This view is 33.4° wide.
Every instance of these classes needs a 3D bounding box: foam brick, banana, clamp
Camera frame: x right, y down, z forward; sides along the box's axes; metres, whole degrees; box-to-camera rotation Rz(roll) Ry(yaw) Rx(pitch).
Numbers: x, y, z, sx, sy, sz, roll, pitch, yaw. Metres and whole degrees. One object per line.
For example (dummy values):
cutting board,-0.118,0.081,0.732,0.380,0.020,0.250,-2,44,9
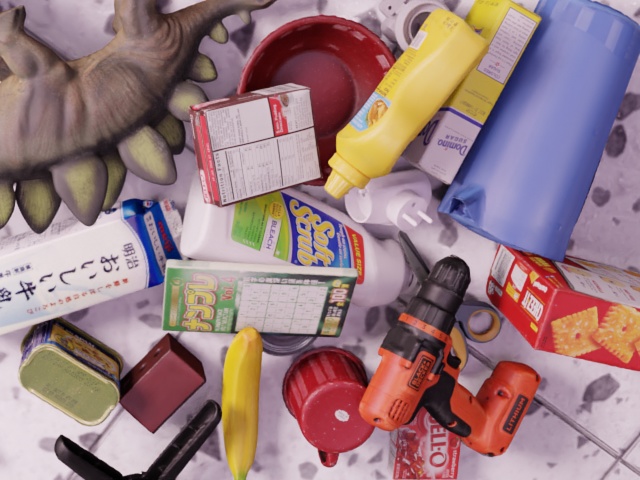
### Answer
foam brick,-0.160,0.143,1.072,0.078,0.053,0.051,-45,108,3
banana,-0.076,0.162,1.078,0.037,0.070,0.198,-8,117,-21
clamp,-0.190,0.251,1.067,0.164,0.036,0.210,-3,126,-27

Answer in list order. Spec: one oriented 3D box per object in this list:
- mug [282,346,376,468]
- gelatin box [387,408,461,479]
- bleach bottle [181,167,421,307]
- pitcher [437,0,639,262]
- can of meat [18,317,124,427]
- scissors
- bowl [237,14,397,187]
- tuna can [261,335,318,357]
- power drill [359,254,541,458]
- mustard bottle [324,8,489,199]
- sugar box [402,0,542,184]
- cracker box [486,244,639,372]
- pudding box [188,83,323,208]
mug,0.011,0.178,1.096,0.093,0.081,0.117,4,104,-11
gelatin box,0.115,0.214,1.151,0.073,0.030,0.089,2,105,-11
bleach bottle,-0.007,0.001,1.047,0.250,0.068,0.102,17,71,-25
pitcher,0.226,-0.107,1.045,0.145,0.149,0.243,23,97,1
can of meat,-0.242,0.127,1.037,0.102,0.084,0.057,35,95,-17
scissors,0.136,0.055,1.093,0.096,0.016,0.202,-24,126,-14
bowl,-0.002,-0.135,1.024,0.162,0.055,0.162,-2,105,-9
tuna can,-0.038,0.074,1.085,0.086,0.034,0.086,-2,105,-9
power drill,0.141,0.127,1.078,0.187,0.057,0.184,32,85,-34
mustard bottle,0.069,-0.116,0.961,0.058,0.096,0.192,37,98,-17
sugar box,0.138,-0.147,1.027,0.048,0.093,0.176,28,98,-15
cracker box,0.293,0.075,1.077,0.213,0.164,0.072,14,104,-13
pudding box,-0.057,-0.086,0.959,0.113,0.039,0.090,-17,109,-27
